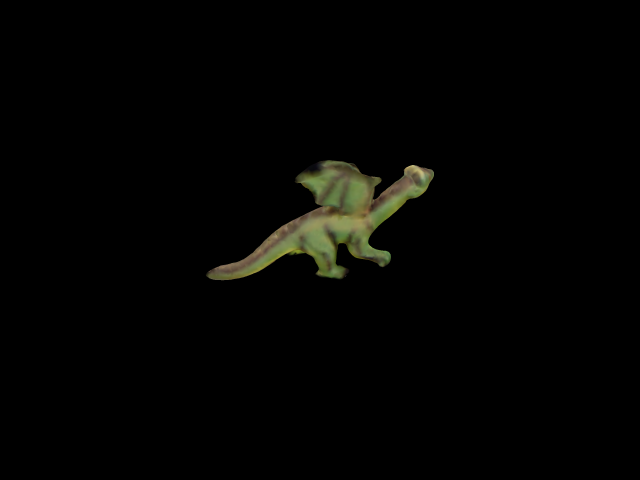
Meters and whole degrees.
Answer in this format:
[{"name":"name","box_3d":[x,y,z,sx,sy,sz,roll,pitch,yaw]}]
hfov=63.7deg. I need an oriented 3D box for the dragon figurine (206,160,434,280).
[{"name":"dragon figurine","box_3d":[0.003,-0.043,0.850,0.411,0.125,0.237,-14,-41,-12]}]
